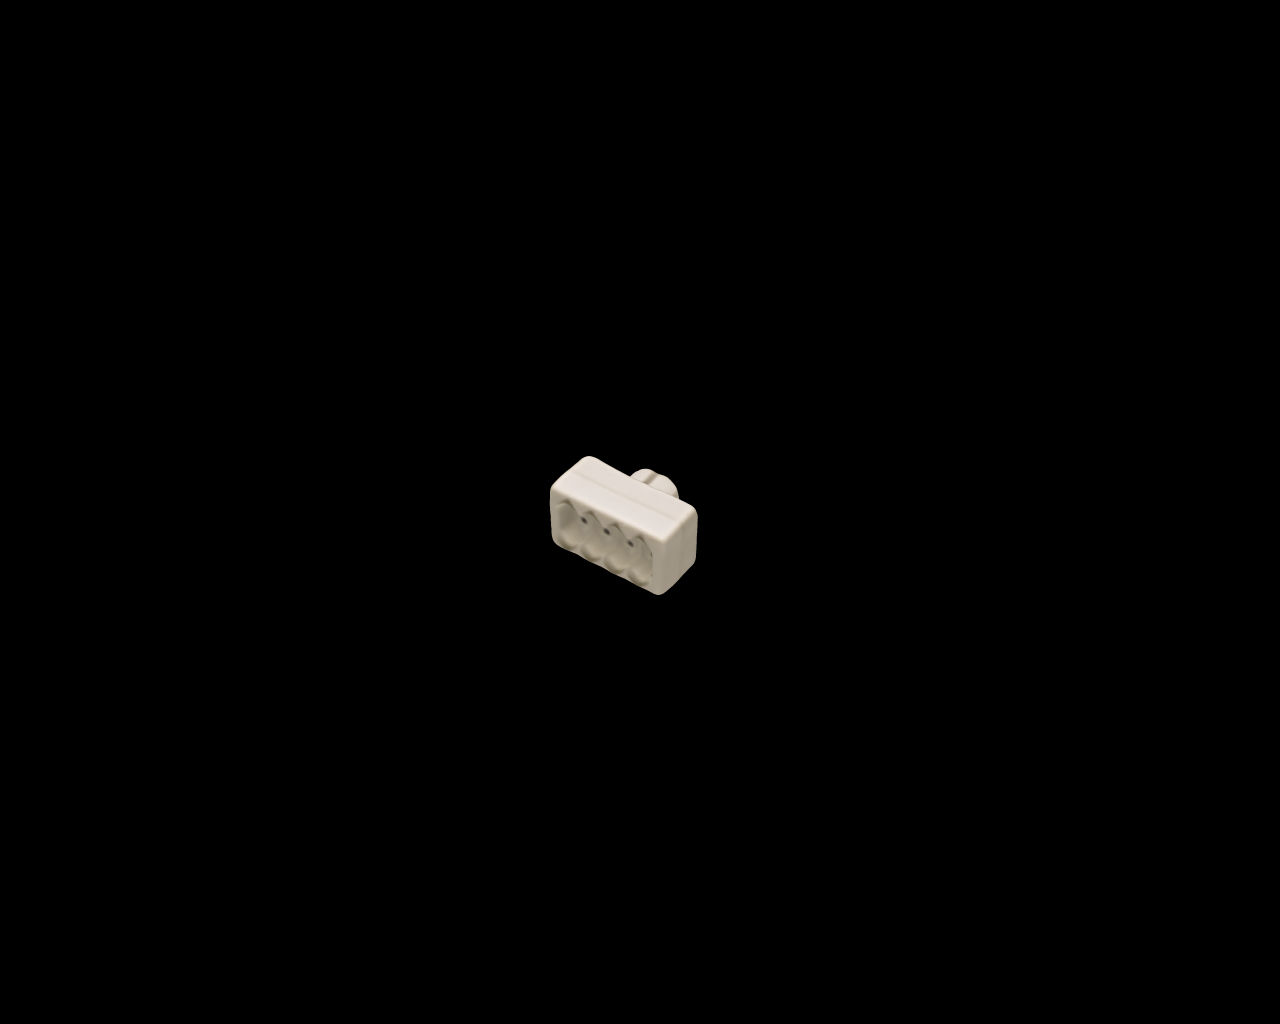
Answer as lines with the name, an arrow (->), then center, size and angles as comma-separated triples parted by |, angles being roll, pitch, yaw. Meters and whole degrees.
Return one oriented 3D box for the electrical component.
electrical component -> 0.001, -0.003, 0.650 | 0.083, 0.047, 0.076 | 27, 50, 25
